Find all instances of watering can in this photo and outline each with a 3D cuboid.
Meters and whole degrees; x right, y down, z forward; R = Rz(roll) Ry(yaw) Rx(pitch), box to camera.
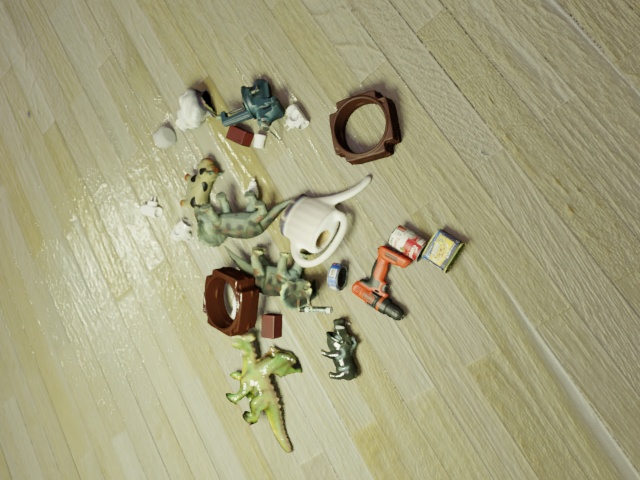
[{"bbox_3d":[0.005,-0.082,1.628,0.226,0.102,0.349,27,82,32],"label":"watering can"}]

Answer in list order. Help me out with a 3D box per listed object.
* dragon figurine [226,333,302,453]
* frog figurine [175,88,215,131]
[{"bbox_3d":[-0.164,0.474,1.697,0.412,0.123,0.241,46,102,6],"label":"dragon figurine"},{"bbox_3d":[-0.476,-0.473,1.887,0.158,0.124,0.137,-26,96,13],"label":"frog figurine"}]
